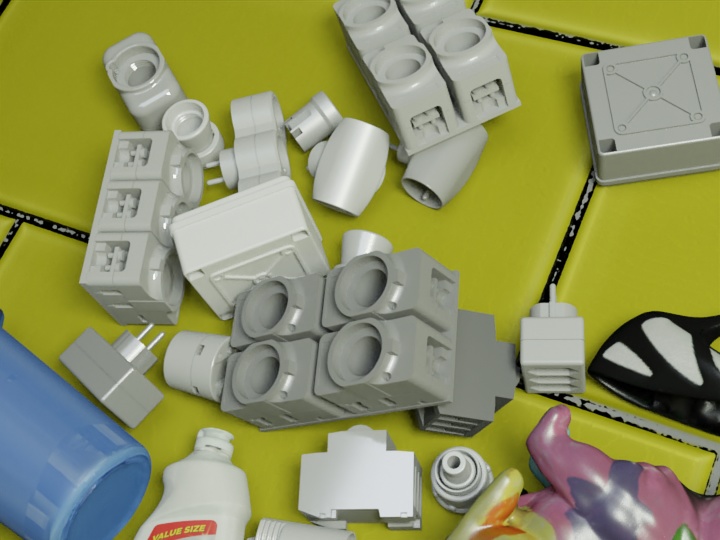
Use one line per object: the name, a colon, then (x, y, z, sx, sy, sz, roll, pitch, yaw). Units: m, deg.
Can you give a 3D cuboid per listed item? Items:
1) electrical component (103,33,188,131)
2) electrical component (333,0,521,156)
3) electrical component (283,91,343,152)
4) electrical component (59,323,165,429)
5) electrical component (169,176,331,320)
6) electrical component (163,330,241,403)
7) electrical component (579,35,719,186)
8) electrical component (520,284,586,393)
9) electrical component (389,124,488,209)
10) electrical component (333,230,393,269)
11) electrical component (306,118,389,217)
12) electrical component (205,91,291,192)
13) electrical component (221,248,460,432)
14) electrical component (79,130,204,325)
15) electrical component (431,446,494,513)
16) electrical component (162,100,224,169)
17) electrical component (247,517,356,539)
electrical component: (-0.205, -0.179, 1.036, 0.054, 0.059, 0.095, -30, 61, -3)
electrical component: (0.054, -0.197, 0.958, 0.105, 0.060, 0.186, -24, 45, 0)
electrical component: (-0.042, -0.135, 0.990, 0.046, 0.040, 0.040, -36, 62, 0)
electrical component: (-0.195, 0.076, 0.899, 0.075, 0.047, 0.083, -47, 44, -12)
electrical component: (-0.089, -0.016, 0.900, 0.109, 0.108, 0.056, -21, 64, 2)
electrical component: (-0.130, 0.078, 0.893, 0.047, 0.055, 0.055, 10, 66, 21)
electrical component: (0.248, -0.135, 0.913, 0.109, 0.056, 0.108, -8, 62, 9)
electrical component: (0.151, 0.049, 0.837, 0.047, 0.065, 0.076, -1, 64, 12)
electrical component: (0.060, -0.104, 0.948, 0.079, 0.043, 0.077, 27, 72, 24)
electrical component: (0.000, 0.000, 0.908, 0.045, 0.045, 0.055, 9, 67, 17)
electrical component: (-0.019, -0.094, 0.957, 0.079, 0.044, 0.077, 19, 87, 47)
electrical component: (-0.105, -0.095, 0.975, 0.074, 0.052, 0.138, -12, 62, 7)
electrical component: (-0.020, 0.056, 0.832, 0.186, 0.060, 0.105, -14, 58, 35)
electrical component: (-0.184, -0.037, 0.942, 0.062, 0.089, 0.150, 0, 64, 13)
electrical component: (0.074, 0.152, 0.805, 0.048, 0.062, 0.048, -5, 63, 10)
electrical component: (-0.154, -0.125, 0.999, 0.045, 0.055, 0.045, -5, 63, 10)
electrical component: (-0.047, 0.213, 0.812, 0.081, 0.043, 0.043, 5, 65, 15)
